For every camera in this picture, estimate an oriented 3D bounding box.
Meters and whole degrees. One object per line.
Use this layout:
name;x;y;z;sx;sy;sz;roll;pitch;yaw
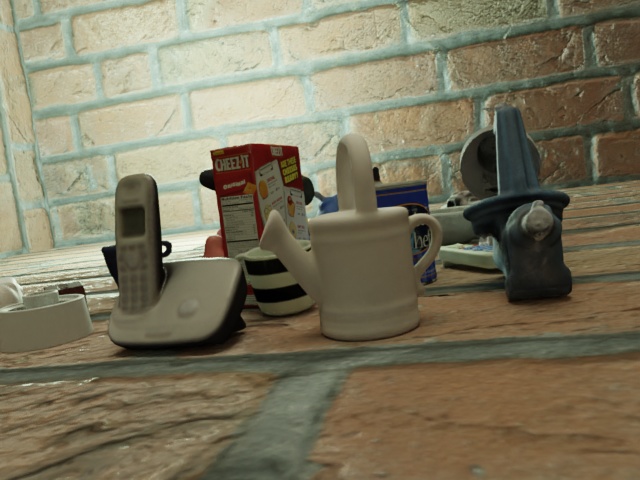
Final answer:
camera;0.351;-0.061;1.249;0.137;0.101;0.142;-10;6;-32

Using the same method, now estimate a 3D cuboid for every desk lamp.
desk lamp;0.298;-0.084;0.949;0.117;0.213;0.204;-6;5;16

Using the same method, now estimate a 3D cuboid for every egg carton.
egg carton;-0.494;0.098;0.845;0.107;0.069;0.150;-10;6;-29

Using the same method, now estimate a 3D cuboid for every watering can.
watering can;0.031;-0.006;0.562;0.173;0.194;0.100;-10;6;-29

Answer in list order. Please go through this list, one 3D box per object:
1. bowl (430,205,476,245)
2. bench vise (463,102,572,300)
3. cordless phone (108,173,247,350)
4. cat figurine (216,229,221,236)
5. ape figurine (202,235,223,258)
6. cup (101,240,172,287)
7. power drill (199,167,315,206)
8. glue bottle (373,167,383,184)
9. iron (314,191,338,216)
bowl;0.248;-0.023;1.124;0.167;0.075;0.167;-7;5;1
bench vise;0.235;-0.053;0.644;0.121;0.220;0.207;-8;5;-7
cordless phone;-0.155;0.019;0.598;0.147;0.185;0.094;-5;6;19
cat figurine;-0.158;0.006;1.126;0.067;0.118;0.128;-5;6;26
ape figurine;-0.167;0.036;0.949;0.077;0.092;0.076;-4;6;33
cup;-0.314;0.049;1.002;0.118;0.095;0.091;-8;5;-11
power drill;-0.112;-0.036;1.019;0.228;0.208;0.076;-5;6;28
glue bottle;0.115;-0.053;1.093;0.037;0.173;0.078;-9;5;-14
iron;0.100;-0.053;1.292;0.259;0.141;0.118;-9;6;-24
